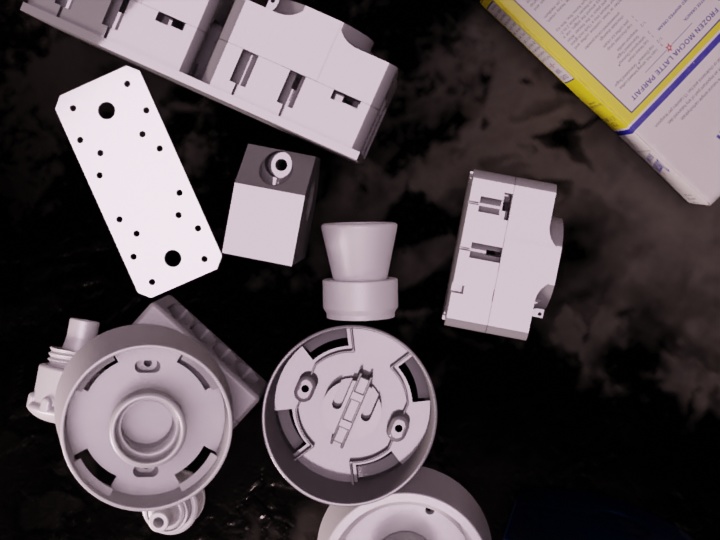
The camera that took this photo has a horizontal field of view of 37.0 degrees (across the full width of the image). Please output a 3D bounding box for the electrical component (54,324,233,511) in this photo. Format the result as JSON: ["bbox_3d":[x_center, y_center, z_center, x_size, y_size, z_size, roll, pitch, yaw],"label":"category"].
[{"bbox_3d":[-0.119,0.081,0.591,0.099,0.064,0.099,-1,95,-13],"label":"electrical component"}]

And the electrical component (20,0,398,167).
[{"bbox_3d":[-0.073,-0.124,0.592,0.186,0.105,0.060,24,94,0],"label":"electrical component"}]

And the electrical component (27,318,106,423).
[{"bbox_3d":[-0.169,0.060,0.639,0.048,0.048,0.062,10,87,1],"label":"electrical component"}]

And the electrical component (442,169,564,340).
[{"bbox_3d":[0.084,-0.009,0.623,0.056,0.050,0.089,11,94,1],"label":"electrical component"}]

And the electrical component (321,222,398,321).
[{"bbox_3d":[0.000,0.000,0.629,0.045,0.045,0.055,-1,94,2],"label":"electrical component"}]

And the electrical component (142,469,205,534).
[{"bbox_3d":[-0.112,0.139,0.633,0.035,0.061,0.035,0,94,2],"label":"electrical component"}]

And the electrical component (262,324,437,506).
[{"bbox_3d":[-0.005,0.080,0.625,0.099,0.064,0.099,0,94,1],"label":"electrical component"}]

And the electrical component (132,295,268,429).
[{"bbox_3d":[-0.112,0.071,0.636,0.083,0.047,0.075,43,94,-2],"label":"electrical component"}]

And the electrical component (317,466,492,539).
[{"bbox_3d":[0.026,0.174,0.632,0.108,0.060,0.108,0,93,2],"label":"electrical component"}]
